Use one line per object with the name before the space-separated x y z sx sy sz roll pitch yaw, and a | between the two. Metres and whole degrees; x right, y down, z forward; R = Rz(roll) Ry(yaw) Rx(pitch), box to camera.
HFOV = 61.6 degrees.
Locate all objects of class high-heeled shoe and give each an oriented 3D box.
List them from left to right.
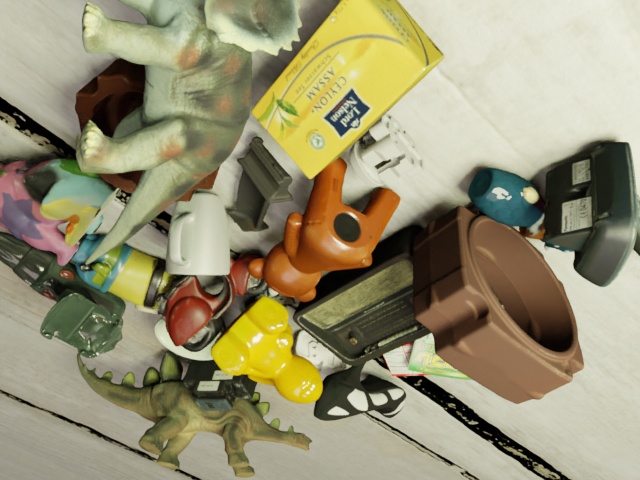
high-heeled shoe | 0.069 0.286 0.908 0.086 0.145 0.248 19 147 38

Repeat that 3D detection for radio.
radio | 0.084 0.087 0.757 0.131 0.073 0.229 44 130 -15

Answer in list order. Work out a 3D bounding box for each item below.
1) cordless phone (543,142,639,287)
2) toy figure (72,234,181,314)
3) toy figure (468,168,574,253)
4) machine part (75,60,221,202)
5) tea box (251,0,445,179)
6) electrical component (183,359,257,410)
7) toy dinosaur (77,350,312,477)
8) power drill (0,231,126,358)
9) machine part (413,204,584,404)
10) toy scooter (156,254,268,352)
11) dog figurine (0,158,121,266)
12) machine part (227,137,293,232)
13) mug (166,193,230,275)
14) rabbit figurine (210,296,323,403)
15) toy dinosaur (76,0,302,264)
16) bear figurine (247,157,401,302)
cordless phone | 0.325 0.002 0.574 0.184 0.146 0.089 41 138 -24
toy figure | -0.294 0.047 0.811 0.180 0.082 0.089 35 134 -18
toy figure | 0.245 -0.032 0.623 0.154 0.064 0.057 25 97 -19
machine part | -0.193 -0.125 0.630 0.179 0.056 0.179 6 135 6
tea box | 0.022 -0.151 0.526 0.098 0.068 0.169 48 128 -1
electrical component | -0.165 0.224 0.922 0.115 0.134 0.058 -6 132 21
toy dinosaur | -0.242 0.302 0.972 0.472 0.199 0.105 11 137 1
power drill | -0.389 0.084 0.808 0.208 0.086 0.231 20 161 51
machine part | 0.208 0.068 0.630 0.201 0.201 0.087 32 131 -19
toy scooter | -0.172 0.067 0.783 0.184 0.075 0.135 -44 104 2
dog figurine | -0.389 -0.074 0.694 0.219 0.108 0.191 33 133 -16
machine part | -0.076 -0.058 0.670 0.084 0.039 0.138 48 144 11
mug | -0.163 -0.009 0.694 0.081 0.107 0.109 0 176 19
rabbit figurine | -0.074 0.186 0.819 0.173 0.122 0.162 40 157 0
toy dinosaur | -0.125 -0.136 0.506 0.192 0.131 0.404 1 135 -24
bear figurine | -0.003 0.001 0.694 0.120 0.132 0.196 29 152 -14
